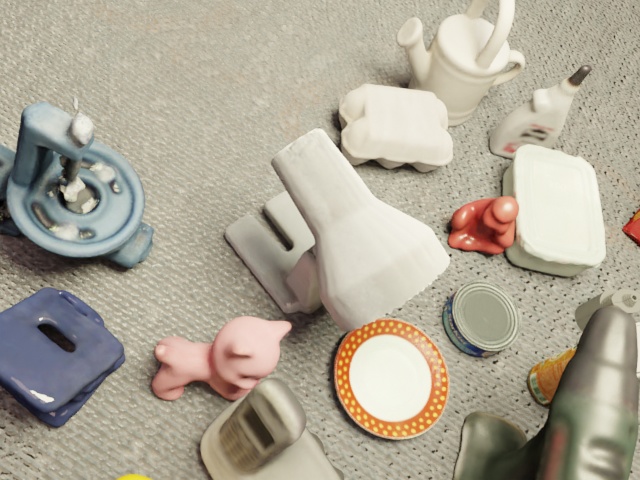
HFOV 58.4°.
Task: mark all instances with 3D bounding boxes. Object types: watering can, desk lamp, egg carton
[{"bbox_3d":[0.186,-0.243,0.741,0.173,0.194,0.101,-16,69,-21],"label":"watering can"},{"bbox_3d":[0.005,0.002,0.563,0.118,0.213,0.203,-36,77,-26],"label":"desk lamp"},{"bbox_3d":[0.097,-0.143,0.740,0.150,0.069,0.107,3,64,-13],"label":"egg carton"}]

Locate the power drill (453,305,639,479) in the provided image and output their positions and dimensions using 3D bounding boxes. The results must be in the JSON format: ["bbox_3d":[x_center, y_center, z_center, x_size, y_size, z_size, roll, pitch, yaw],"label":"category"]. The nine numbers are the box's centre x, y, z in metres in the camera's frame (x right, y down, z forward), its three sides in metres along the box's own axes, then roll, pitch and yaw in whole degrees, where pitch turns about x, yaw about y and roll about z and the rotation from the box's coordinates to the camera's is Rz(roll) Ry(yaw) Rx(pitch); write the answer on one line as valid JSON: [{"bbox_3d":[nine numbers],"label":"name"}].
[{"bbox_3d":[0.204,0.190,0.523,0.075,0.208,0.230,21,61,-3],"label":"power drill"}]

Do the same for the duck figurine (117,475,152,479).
[{"bbox_3d":[-0.148,0.244,0.478,0.078,0.086,0.104,-34,76,-26],"label":"duck figurine"}]

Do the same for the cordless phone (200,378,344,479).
[{"bbox_3d":[-0.029,0.191,0.477,0.094,0.185,0.147,-35,76,-26],"label":"cordless phone"}]

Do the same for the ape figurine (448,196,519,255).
[{"bbox_3d":[0.207,-0.023,0.696,0.076,0.092,0.077,-38,78,-27],"label":"ape figurine"}]

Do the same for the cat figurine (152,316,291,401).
[{"bbox_3d":[-0.093,0.108,0.540,0.128,0.117,0.067,2,64,-13],"label":"cat figurine"}]

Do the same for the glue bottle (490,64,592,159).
[{"bbox_3d":[0.292,-0.165,0.741,0.078,0.173,0.037,6,63,-11],"label":"glue bottle"}]

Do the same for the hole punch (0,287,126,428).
[{"bbox_3d":[-0.246,0.098,0.522,0.108,0.091,0.101,37,61,6],"label":"hole punch"}]

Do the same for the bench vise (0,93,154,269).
[{"bbox_3d":[-0.260,-0.053,0.520,0.207,0.219,0.121,6,63,-11],"label":"bench vise"}]
